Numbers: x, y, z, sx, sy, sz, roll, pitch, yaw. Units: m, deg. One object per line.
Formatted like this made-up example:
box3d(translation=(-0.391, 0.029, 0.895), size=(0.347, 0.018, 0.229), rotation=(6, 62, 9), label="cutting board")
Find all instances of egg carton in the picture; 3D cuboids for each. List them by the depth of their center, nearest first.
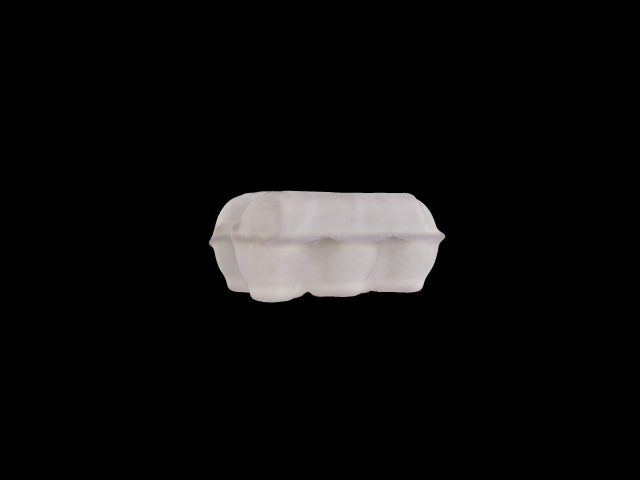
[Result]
box3d(translation=(0.004, 0.001, 0.400), size=(0.151, 0.069, 0.107), rotation=(-2, 3, -27), label="egg carton")
